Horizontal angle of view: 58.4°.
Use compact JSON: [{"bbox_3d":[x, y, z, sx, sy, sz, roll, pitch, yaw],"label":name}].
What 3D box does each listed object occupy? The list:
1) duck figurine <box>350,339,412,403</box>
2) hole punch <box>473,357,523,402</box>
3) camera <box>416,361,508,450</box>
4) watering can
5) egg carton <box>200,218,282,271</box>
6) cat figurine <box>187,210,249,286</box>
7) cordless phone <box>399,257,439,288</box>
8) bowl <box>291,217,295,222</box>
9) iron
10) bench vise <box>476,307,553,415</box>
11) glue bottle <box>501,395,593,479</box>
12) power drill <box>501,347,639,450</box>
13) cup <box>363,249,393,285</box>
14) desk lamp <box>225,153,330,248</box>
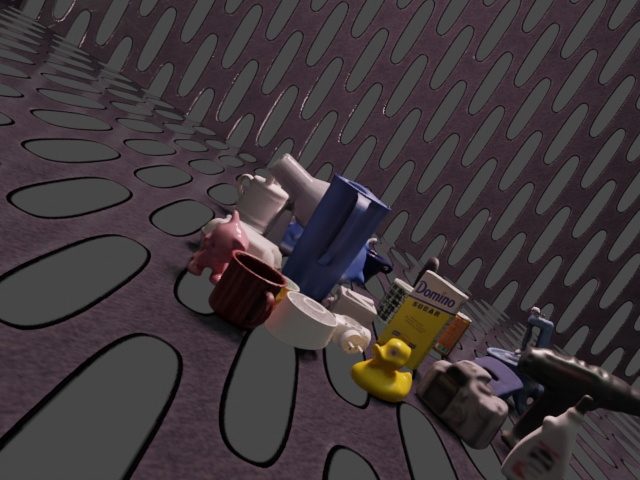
[{"bbox_3d":[0.108,0.195,0.881,0.105,0.086,0.077,28,10,-29],"label":"duck figurine"},{"bbox_3d":[0.335,0.288,1.147,0.101,0.091,0.108,24,12,-44],"label":"hole punch"},{"bbox_3d":[0.261,0.268,0.965,0.137,0.101,0.142,24,12,-44],"label":"camera"},{"bbox_3d":[-0.122,-0.115,1.423,0.173,0.194,0.101,31,9,-11],"label":"watering can"},{"bbox_3d":[-0.142,0.017,1.035,0.150,0.069,0.107,34,9,8],"label":"egg carton"},{"bbox_3d":[-0.151,0.007,0.901,0.067,0.117,0.127,30,9,-13],"label":"cat figurine"},{"bbox_3d":[0.239,0.120,1.424,0.094,0.185,0.147,31,9,-8],"label":"cordless phone"},{"bbox_3d":[-0.024,-0.003,1.547,0.167,0.074,0.167,32,9,-5],"label":"bowl"},{"bbox_3d":[0.013,0.005,1.410,0.259,0.141,0.118,29,9,-21],"label":"iron"},{"bbox_3d":[0.473,0.274,1.286,0.207,0.219,0.121,32,9,-6],"label":"bench vise"},{"bbox_3d":[0.348,0.300,0.850,0.078,0.173,0.037,36,9,23],"label":"glue bottle"},{"bbox_3d":[0.432,0.304,1.009,0.229,0.208,0.076,34,9,9],"label":"power drill"},{"bbox_3d":[0.133,0.081,1.569,0.118,0.095,0.091,30,9,-16],"label":"cup"},{"bbox_3d":[-0.075,-0.068,1.266,0.204,0.213,0.118,30,9,-15],"label":"desk lamp"}]
